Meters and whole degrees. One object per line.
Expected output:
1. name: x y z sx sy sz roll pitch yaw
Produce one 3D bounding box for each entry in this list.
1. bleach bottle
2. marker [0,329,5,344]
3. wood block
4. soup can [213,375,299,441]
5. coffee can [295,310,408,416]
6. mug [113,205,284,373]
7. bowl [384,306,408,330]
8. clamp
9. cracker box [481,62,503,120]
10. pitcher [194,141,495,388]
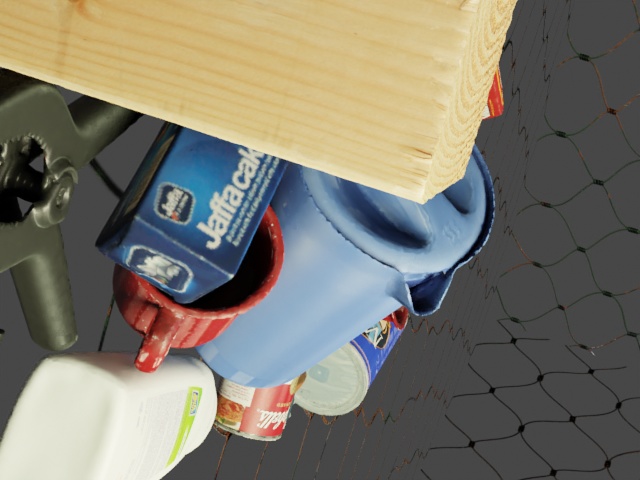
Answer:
1. bleach bottle: -0.121 0.124 0.699 0.250 0.068 0.102 31 79 -78
2. marker: -0.180 0.094 0.523 0.020 0.020 0.121 2 106 -75
3. wood block: -0.033 -0.093 0.440 0.090 0.206 0.091 -29 136 -69
4. soup can: -0.052 0.114 0.930 0.068 0.068 0.102 -4 112 -75
5. coffee can: 0.024 0.104 1.126 0.140 0.103 0.103 -50 155 -55
6. mug: -0.080 0.025 0.626 0.082 0.093 0.117 130 -20 -60
7. bowl: 0.053 0.010 1.072 0.162 0.055 0.162 -2 90 -78
8. clamp: -0.137 -0.016 0.501 0.210 0.036 0.164 -7 115 -78
9. cracker box: 0.090 -0.209 0.840 0.164 0.072 0.214 22 57 -76
10. pitcher: -0.005 0.001 0.718 0.243 0.145 0.149 -46 -169 52
